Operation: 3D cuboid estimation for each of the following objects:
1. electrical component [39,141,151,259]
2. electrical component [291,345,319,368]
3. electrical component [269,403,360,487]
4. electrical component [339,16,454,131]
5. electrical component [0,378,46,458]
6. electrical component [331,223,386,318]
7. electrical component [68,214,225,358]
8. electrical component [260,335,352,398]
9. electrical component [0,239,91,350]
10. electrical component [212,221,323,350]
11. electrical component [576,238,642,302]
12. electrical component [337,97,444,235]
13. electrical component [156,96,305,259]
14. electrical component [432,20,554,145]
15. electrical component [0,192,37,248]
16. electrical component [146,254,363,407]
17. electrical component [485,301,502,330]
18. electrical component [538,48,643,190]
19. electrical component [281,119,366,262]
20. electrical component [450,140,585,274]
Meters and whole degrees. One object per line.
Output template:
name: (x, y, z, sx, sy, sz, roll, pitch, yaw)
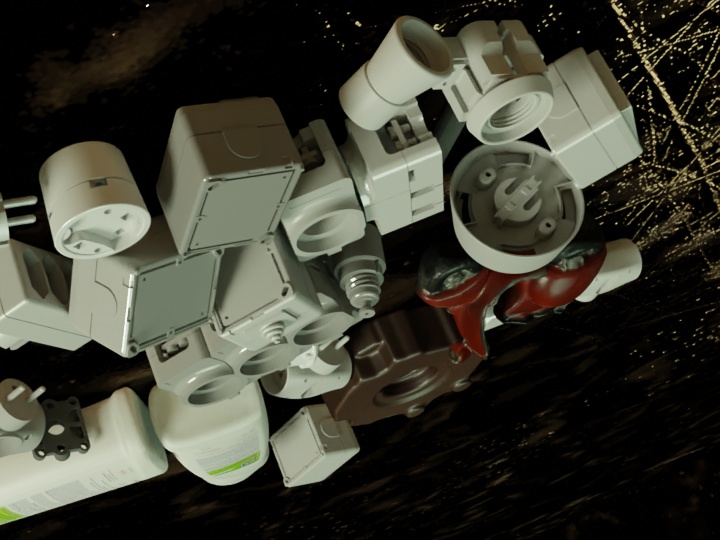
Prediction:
electrical component: (-0.154, -0.041, 0.617, 0.055, 0.047, 0.055, -20, 156, -9)
electrical component: (-0.069, 0.062, 0.918, 0.062, 0.048, 0.048, -5, 151, -23)
electrical component: (-0.052, 0.194, 1.186, 0.061, 0.061, 0.096, -2, 148, -41)
electrical component: (0.018, -0.113, 0.637, 0.044, 0.044, 0.065, 0, 151, -43)
electrical component: (-0.274, 0.109, 0.823, 0.079, 0.044, 0.077, -36, 154, 23)
electrical component: (0.000, 0.000, 0.816, 0.040, 0.078, 0.040, -7, 147, -4)
electrical component: (-0.134, 0.005, 0.685, 0.096, 0.061, 0.061, -23, 131, -52)
electrical component: (-0.040, 0.081, 0.983, 0.077, 0.043, 0.079, 0, 147, -43)
electrical component: (-0.219, 0.027, 0.697, 0.076, 0.047, 0.083, -32, 155, 17)
electrical component: (-0.069, 0.011, 0.742, 0.062, 0.096, 0.061, -29, 156, 11)
electrical component: (0.230, 0.006, 1.077, 0.077, 0.043, 0.079, -13, 154, -24)
electrical component: (0.020, -0.067, 0.720, 0.056, 0.050, 0.089, -22, 157, -4)
electrical component: (-0.082, -0.054, 0.640, 0.062, 0.061, 0.096, -11, 153, -27)
electrical component: (0.085, -0.116, 0.671, 0.078, 0.057, 0.058, -9, 152, -31)
electrical component: (-0.216, -0.027, 0.588, 0.077, 0.047, 0.065, -12, 154, -26)
electrical component: (-0.083, 0.045, 0.844, 0.150, 0.061, 0.089, -30, 156, 14)
electrical component: (0.147, 0.017, 1.022, 0.077, 0.044, 0.079, -20, 156, -9)
electrical component: (0.160, -0.105, 0.757, 0.061, 0.061, 0.096, -31, 156, 15)
electrical component: (-0.030, -0.047, 0.709, 0.050, 0.055, 0.089, -23, 156, -3)
electrical component: (0.114, -0.047, 0.794, 0.099, 0.099, 0.064, -22, 163, -6)
